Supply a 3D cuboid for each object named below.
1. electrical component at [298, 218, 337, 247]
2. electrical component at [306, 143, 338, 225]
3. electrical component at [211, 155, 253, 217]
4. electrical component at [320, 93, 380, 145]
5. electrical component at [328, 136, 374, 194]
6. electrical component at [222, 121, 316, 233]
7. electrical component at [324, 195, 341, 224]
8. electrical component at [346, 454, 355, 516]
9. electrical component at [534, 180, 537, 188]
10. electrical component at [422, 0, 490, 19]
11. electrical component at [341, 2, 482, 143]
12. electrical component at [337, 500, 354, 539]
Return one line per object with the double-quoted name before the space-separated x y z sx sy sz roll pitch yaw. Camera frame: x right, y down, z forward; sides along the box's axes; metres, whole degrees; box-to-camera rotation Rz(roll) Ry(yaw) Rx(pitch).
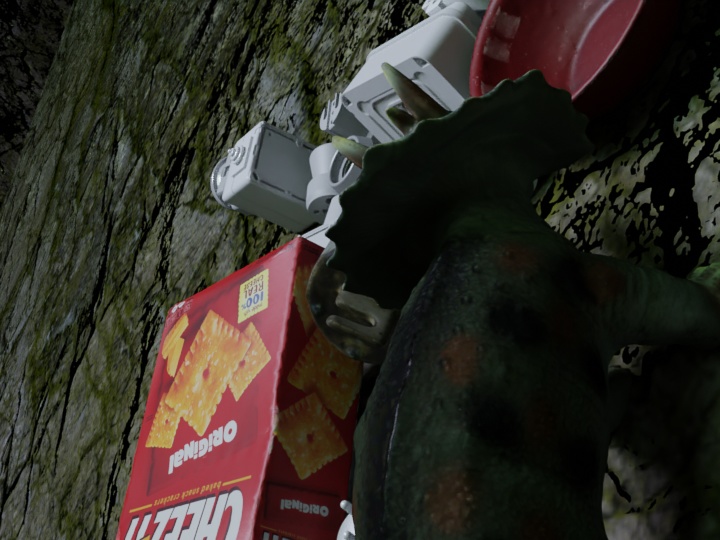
"electrical component" 0.000 0.000 0.772 0.096 0.061 0.061 -24 45 46
"electrical component" -0.021 -0.070 0.881 0.045 0.045 0.055 -40 36 43
"electrical component" -0.112 -0.089 1.059 0.057 0.058 0.078 -15 56 55
"electrical component" -0.005 -0.122 0.893 0.040 0.046 0.040 -43 34 39
"electrical component" 0.010 -0.071 0.811 0.048 0.055 0.066 -62 26 9
"electrical component" -0.076 -0.081 0.937 0.061 0.096 0.061 -28 45 52
"electrical component" -0.011 -0.031 0.838 0.040 0.040 0.046 -30 38 51
"electrical component" -0.032 0.140 0.707 0.096 0.061 0.061 -14 57 59
"electrical component" 0.086 -0.071 0.678 0.045 0.045 0.055 -50 30 31
"electrical component" 0.087 -0.183 0.741 0.058 0.057 0.078 -60 18 -23
"electrical component" 0.050 -0.127 0.746 0.057 0.078 0.113 -56 20 -24
"electrical component" 0.014 0.153 0.590 0.043 0.079 0.077 -29 39 20
